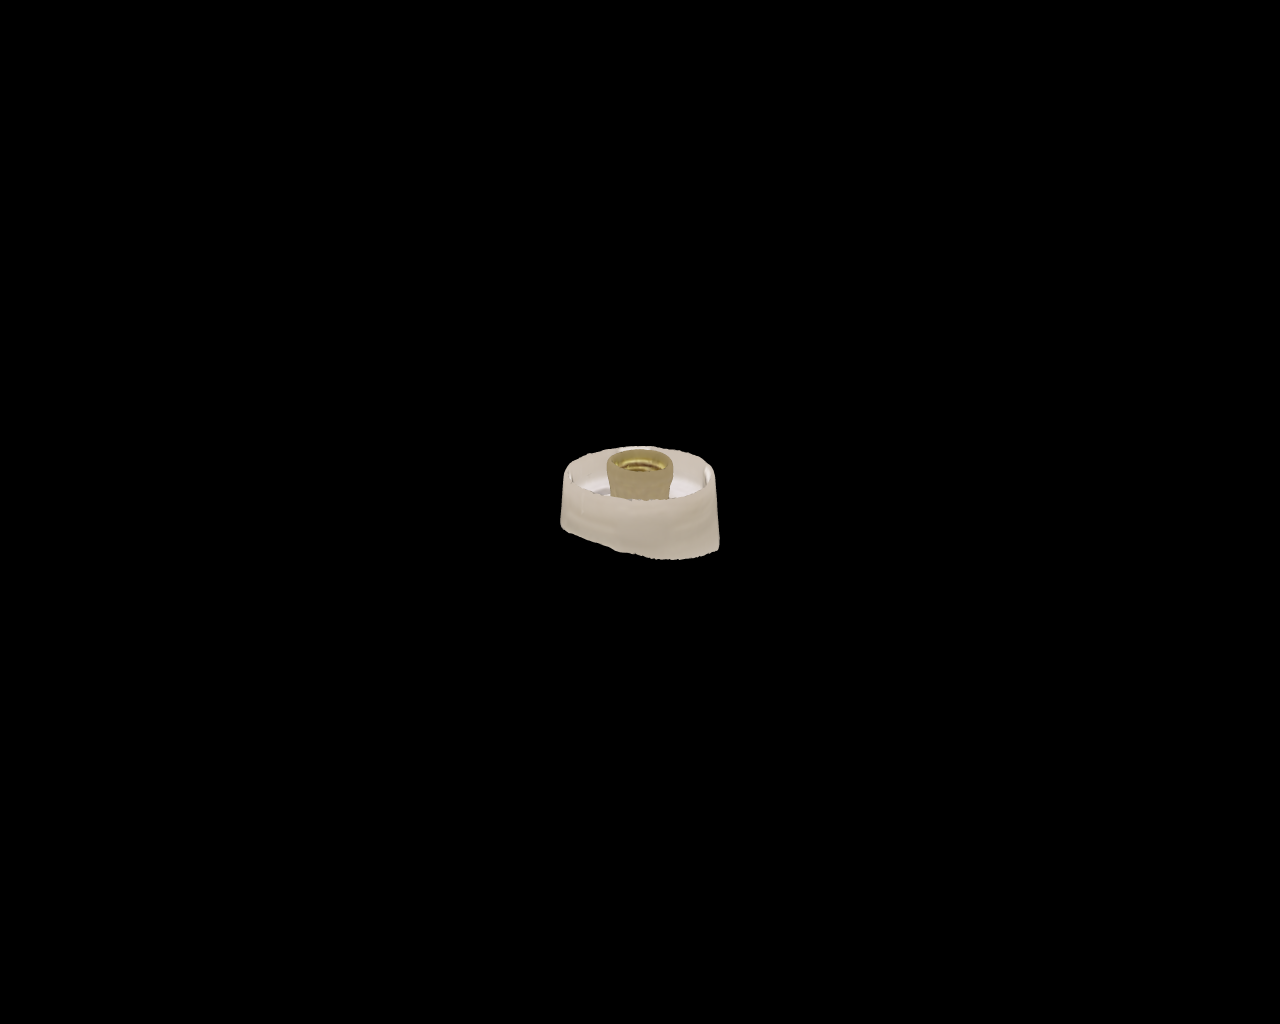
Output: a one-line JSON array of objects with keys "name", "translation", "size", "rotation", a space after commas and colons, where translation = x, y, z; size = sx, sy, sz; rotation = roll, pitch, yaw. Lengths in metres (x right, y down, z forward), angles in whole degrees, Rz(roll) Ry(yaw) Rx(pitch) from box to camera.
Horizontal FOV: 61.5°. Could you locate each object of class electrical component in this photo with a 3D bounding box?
[{"name": "electrical component", "translation": [0.001, -0.003, 0.650], "size": [0.099, 0.064, 0.099], "rotation": [0, 23, 0]}]
